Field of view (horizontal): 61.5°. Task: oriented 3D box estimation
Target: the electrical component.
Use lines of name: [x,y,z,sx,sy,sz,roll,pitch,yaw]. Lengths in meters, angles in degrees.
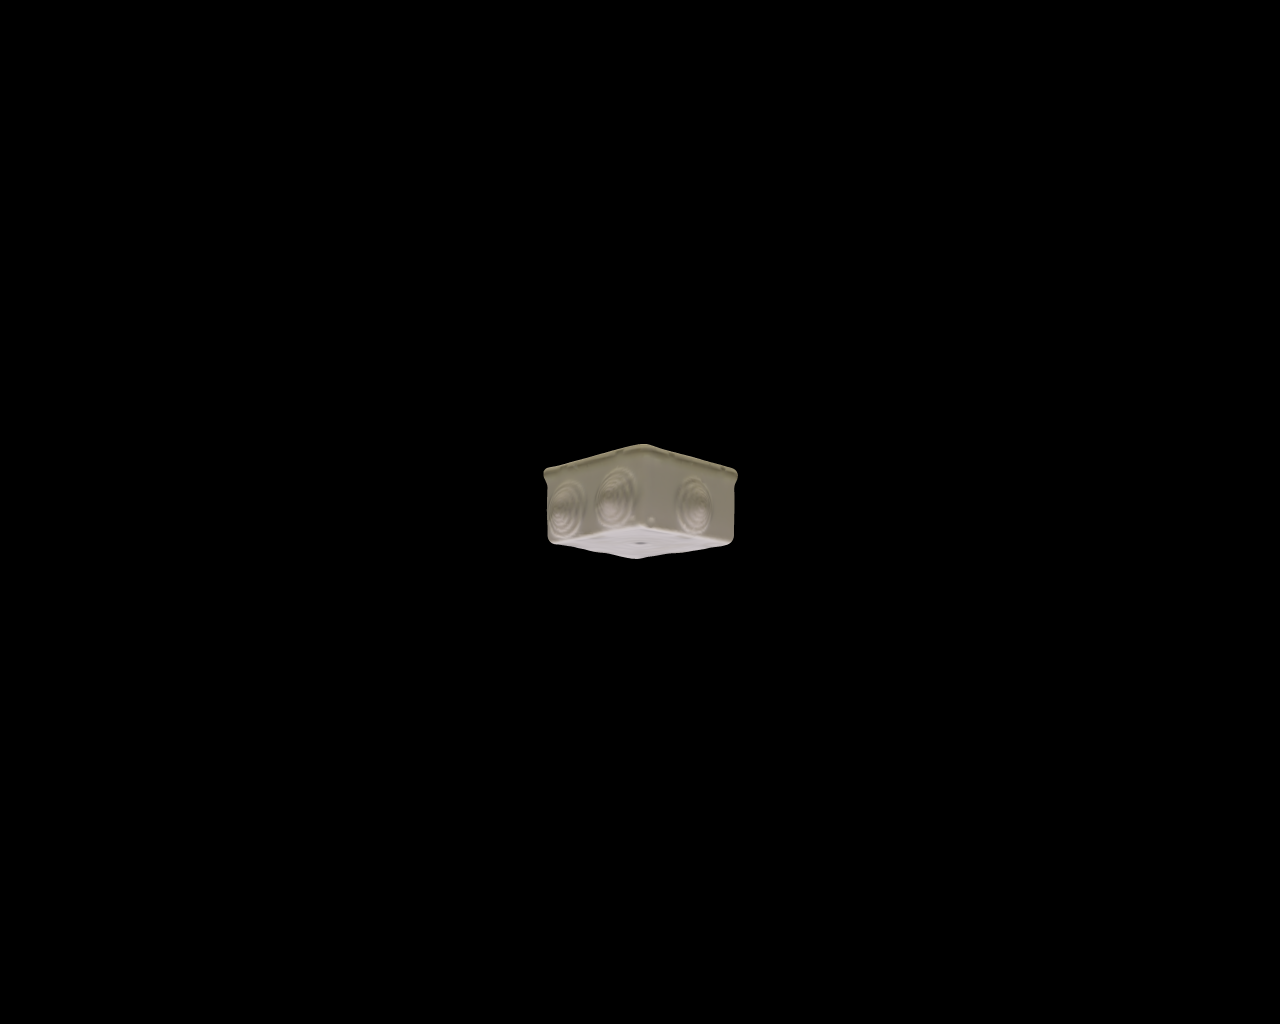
electrical component: [0.001,-0.003,0.650,0.099,0.048,0.100,-11,-16,42]
